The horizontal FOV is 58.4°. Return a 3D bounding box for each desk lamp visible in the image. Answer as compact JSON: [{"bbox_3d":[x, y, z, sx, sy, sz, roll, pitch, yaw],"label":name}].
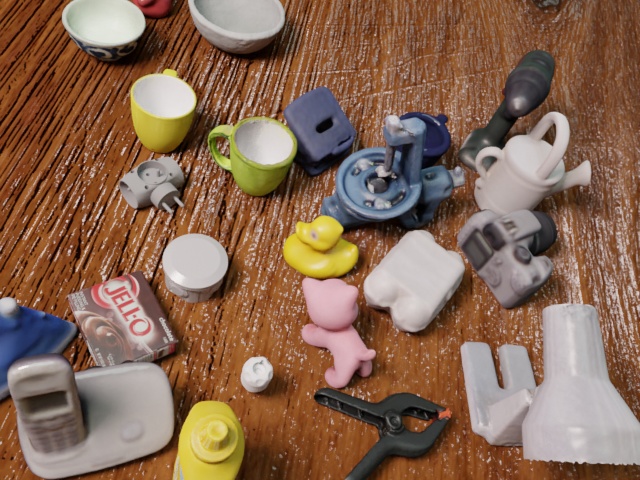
[{"bbox_3d":[0.260,0.178,0.665,0.118,0.213,0.203,6,55,-13],"label":"desk lamp"}]

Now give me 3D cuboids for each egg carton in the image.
[{"bbox_3d":[0.133,0.056,0.799,0.107,0.069,0.150,38,54,10],"label":"egg carton"}]

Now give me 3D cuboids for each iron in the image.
[{"bbox_3d":[-0.379,0.106,0.564,0.259,0.141,0.118,-21,65,-28],"label":"iron"}]

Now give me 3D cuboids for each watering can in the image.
[{"bbox_3d":[0.338,-0.118,0.902,0.173,0.194,0.101,-4,58,-19],"label":"watering can"}]

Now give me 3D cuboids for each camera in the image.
[{"bbox_3d":[0.306,0.008,0.865,0.137,0.100,0.143,-17,63,-26],"label":"camera"}]

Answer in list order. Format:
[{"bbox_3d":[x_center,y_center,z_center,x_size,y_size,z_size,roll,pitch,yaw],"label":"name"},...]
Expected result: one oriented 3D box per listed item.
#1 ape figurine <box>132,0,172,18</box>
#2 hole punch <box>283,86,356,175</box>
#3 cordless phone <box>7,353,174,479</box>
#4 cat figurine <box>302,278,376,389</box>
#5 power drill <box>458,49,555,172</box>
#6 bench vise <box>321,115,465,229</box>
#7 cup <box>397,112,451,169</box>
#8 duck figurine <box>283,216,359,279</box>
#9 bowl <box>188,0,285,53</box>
[{"bbox_3d":[-0.295,-0.438,0.991,0.076,0.092,0.078,20,53,-3],"label":"ape figurine"},{"bbox_3d":[0.000,-0.173,0.901,0.101,0.091,0.109,42,55,13],"label":"hole punch"},{"bbox_3d":[-0.216,0.155,0.553,0.148,0.185,0.094,-11,60,-23],"label":"cordless phone"},{"bbox_3d":[0.025,0.103,0.704,0.067,0.117,0.127,-23,66,-28],"label":"cat figurine"},{"bbox_3d":[0.313,-0.209,0.948,0.075,0.208,0.230,31,54,6],"label":"power drill"},{"bbox_3d":[0.115,-0.104,0.809,0.208,0.219,0.121,-25,66,-29],"label":"bench vise"},{"bbox_3d":[0.160,-0.152,0.933,0.091,0.095,0.118,40,55,12],"label":"cup"},{"bbox_3d":[0.007,0.003,0.787,0.104,0.086,0.077,13,54,-8],"label":"duck figurine"},{"bbox_3d":[-0.149,-0.383,1.008,0.167,0.074,0.167,8,55,-11],"label":"bowl"}]
